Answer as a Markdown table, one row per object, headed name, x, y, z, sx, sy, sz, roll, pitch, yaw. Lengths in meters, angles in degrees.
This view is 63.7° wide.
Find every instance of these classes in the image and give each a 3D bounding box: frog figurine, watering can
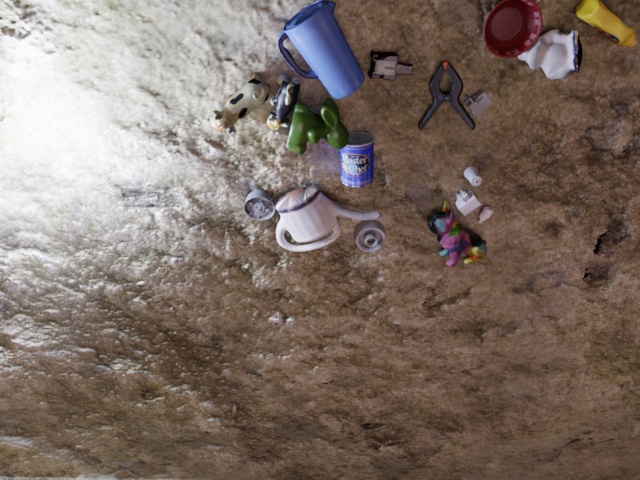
| name | x | y | z | sx | sy | sz | roll | pitch | yaw |
| --- | --- | --- | --- | --- | --- | --- | --- | --- | --- |
| frog figurine | 0.644 | -0.517 | 1.445 | 0.159 | 0.135 | 0.125 | 4 | 32 | 37 |
| watering can | 0.005 | -0.083 | 1.651 | 0.346 | 0.220 | 0.106 | -23 | 31 | 11 |
